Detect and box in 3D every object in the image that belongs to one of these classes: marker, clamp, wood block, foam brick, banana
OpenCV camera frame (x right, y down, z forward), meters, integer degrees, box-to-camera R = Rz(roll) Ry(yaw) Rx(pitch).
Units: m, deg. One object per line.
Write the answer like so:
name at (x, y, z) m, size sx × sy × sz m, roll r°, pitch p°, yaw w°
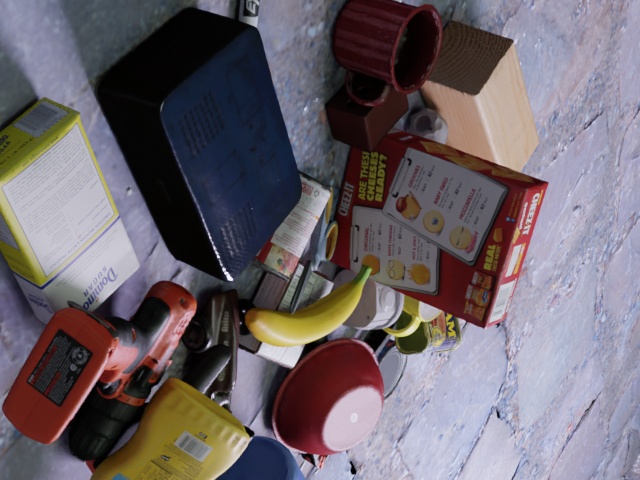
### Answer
marker at (-0.062, -0.219, 0.949) m, size 0.020 × 0.020 × 0.121 m, roll -23°, pitch 130°, yaw -49°
clamp at (0.025, 0.186, 1.340) m, size 0.164 × 0.036 × 0.210 m, roll -10°, pitch 119°, yaw -47°
wood block at (0.198, -0.162, 1.319) m, size 0.090 × 0.091 × 0.206 m, roll -55°, pitch 148°, yaw -16°
foam brick at (0.051, -0.142, 1.144) m, size 0.078 × 0.053 × 0.051 m, roll -50°, pitch 146°, yaw -27°
banana at (-0.016, 0.079, 1.131) m, size 0.197 × 0.037 × 0.070 m, roll -21°, pitch 121°, yaw -49°
clamp at (-0.144, 0.172, 1.028) m, size 0.171 × 0.039 × 0.120 m, roll -18°, pitch 114°, yaw -28°

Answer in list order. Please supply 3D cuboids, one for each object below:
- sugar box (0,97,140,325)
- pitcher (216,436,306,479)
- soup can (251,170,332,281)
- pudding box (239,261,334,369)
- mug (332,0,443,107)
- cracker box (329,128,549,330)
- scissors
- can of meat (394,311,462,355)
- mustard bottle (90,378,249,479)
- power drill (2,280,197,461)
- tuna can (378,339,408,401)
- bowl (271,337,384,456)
sugar box at (-0.208, -0.015, 0.839) m, size 0.093 × 0.048 × 0.176 m, roll -46°, pitch 148°, yaw -29°
pitcher at (-0.053, 0.329, 1.251) m, size 0.144 × 0.149 × 0.243 m, roll -35°, pitch 137°, yaw -18°
soup can at (-0.040, -0.018, 1.073) m, size 0.102 × 0.069 × 0.068 m, roll -64°, pitch 149°, yaw -5°
pudding box at (-0.039, 0.078, 1.170) m, size 0.090 × 0.039 × 0.113 m, roll 33°, pitch 80°, yaw -58°
mug at (0.063, -0.194, 1.096) m, size 0.093 × 0.082 × 0.117 m, roll 12°, pitch 100°, yaw -59°
cracker box at (0.126, -0.020, 1.185) m, size 0.071 × 0.214 × 0.164 m, roll -15°, pitch 123°, yaw -55°
scissors at (-0.007, 0.001, 1.117) m, size 0.201 × 0.016 × 0.096 m, roll -50°, pitch 141°, yaw -71°
can of meat at (0.137, 0.101, 1.413) m, size 0.083 × 0.058 × 0.102 m, roll 1°, pitch 78°, yaw -54°
mustard bottle at (-0.158, 0.227, 0.983) m, size 0.096 × 0.058 × 0.191 m, roll 38°, pitch 90°, yaw -22°
power drill at (-0.189, 0.118, 0.900) m, size 0.184 × 0.057 × 0.187 m, roll -60°, pitch 169°, yaw 6°
tuna can at (0.080, 0.172, 1.421) m, size 0.086 × 0.034 × 0.086 m, roll -36°, pitch 138°, yaw -41°
bowl at (0.023, 0.199, 1.273) m, size 0.161 × 0.055 × 0.162 m, roll -20°, pitch 126°, yaw -31°
